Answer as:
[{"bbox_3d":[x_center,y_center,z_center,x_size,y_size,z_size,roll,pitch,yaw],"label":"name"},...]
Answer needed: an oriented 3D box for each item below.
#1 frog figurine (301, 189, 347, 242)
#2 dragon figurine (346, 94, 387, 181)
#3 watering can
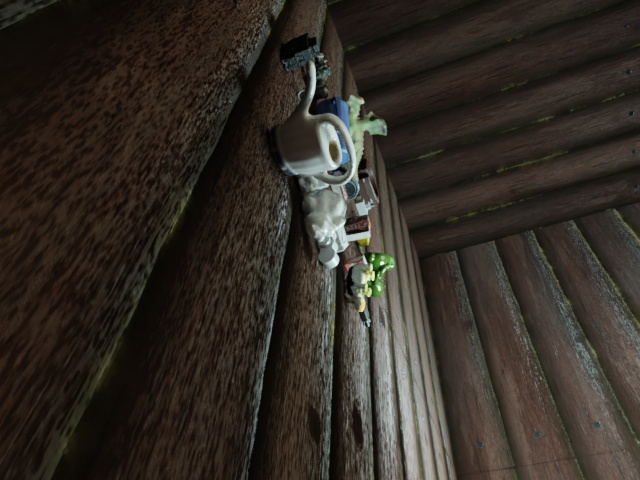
[{"bbox_3d":[0.004,-0.074,1.461,0.137,0.121,0.162,40,28,0],"label":"frog figurine"},{"bbox_3d":[0.186,-0.462,2.309,0.125,0.242,0.403,-92,158,-58],"label":"dragon figurine"},{"bbox_3d":[-0.034,-0.284,1.339,0.341,0.223,0.106,65,35,-29],"label":"watering can"}]
